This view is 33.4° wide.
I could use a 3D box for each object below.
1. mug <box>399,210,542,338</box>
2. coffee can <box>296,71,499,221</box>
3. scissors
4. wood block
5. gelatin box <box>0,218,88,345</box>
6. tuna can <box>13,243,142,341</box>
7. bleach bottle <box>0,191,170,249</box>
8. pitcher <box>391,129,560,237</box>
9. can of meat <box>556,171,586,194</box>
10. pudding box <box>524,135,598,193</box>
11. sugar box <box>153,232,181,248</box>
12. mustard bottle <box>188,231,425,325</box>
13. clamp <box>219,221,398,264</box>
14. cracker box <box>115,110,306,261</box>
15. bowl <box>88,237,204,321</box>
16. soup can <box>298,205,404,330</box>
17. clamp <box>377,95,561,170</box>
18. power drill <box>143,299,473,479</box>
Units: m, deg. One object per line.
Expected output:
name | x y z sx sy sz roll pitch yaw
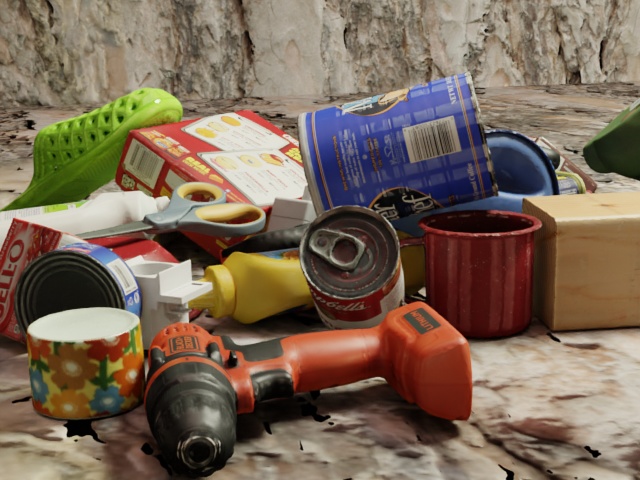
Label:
mug | 0.110 0.025 0.816 0.117 0.081 0.093 0 13 5
coffee can | 0.062 -0.068 0.852 0.140 0.103 0.102 -14 11 9
scissors | -0.144 -0.024 0.926 0.201 0.016 0.096 -2 30 -31
wood block | 0.271 0.012 0.840 0.206 0.090 0.091 -3 13 -5
gelatin box | -0.223 0.032 0.817 0.073 0.089 0.030 13 -11 44
tuna can | -0.170 0.045 0.755 0.086 0.086 0.033 2 12 14
bleach bottle | -0.249 -0.001 0.953 0.250 0.068 0.103 -11 15 -12
pitcher | 0.107 -0.053 1.046 0.144 0.149 0.243 -10 12 -21
can of meat | 0.225 -0.043 1.170 0.083 0.057 0.102 -11 15 -26
pudding box | 0.262 -0.084 1.275 0.113 0.039 0.090 35 -9 -29
sugar box | -0.204 -0.012 1.108 0.093 0.048 0.176 2 15 6
mustard bottle | -0.017 0.031 0.857 0.191 0.058 0.096 -8 4 -25
clamp | -0.006 0.001 0.951 0.171 0.039 0.120 -13 -21 -3
cracker box | -0.085 -0.061 1.129 0.164 0.072 0.213 34 27 21
bowl | -0.177 0.034 0.881 0.162 0.055 0.162 -2 13 0
soup can | 0.025 0.026 0.756 0.068 0.068 0.102 0 -22 7
clamp | 0.149 -0.115 1.170 0.209 0.036 0.165 15 0 -36
power drill | -0.010 0.083 0.629 0.187 0.057 0.184 -4 13 -10
